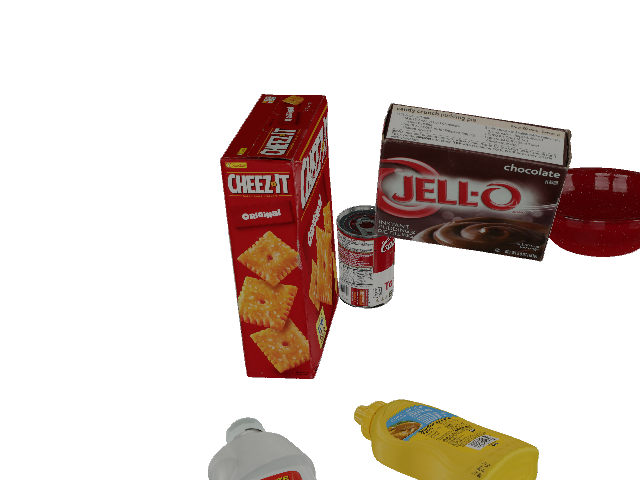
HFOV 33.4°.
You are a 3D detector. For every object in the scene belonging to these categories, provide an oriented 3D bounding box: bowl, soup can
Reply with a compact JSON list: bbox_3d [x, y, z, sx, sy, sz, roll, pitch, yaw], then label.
[{"bbox_3d":[0.289,-0.026,1.107,0.162,0.055,0.162,-2,23,1],"label":"bowl"},{"bbox_3d":[0.052,0.020,1.241,0.068,0.102,0.068,-1,32,0],"label":"soup can"}]

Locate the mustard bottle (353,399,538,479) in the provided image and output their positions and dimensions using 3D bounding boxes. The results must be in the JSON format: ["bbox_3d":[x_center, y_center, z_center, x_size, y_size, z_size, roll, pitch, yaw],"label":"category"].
[{"bbox_3d":[0.107,0.198,1.033,0.096,0.058,0.192,-17,24,-42],"label":"mustard bottle"}]

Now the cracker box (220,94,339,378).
[{"bbox_3d":[-0.029,-0.007,0.971,0.072,0.214,0.164,1,27,10],"label":"cracker box"}]

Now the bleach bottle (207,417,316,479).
[{"bbox_3d":[-0.036,0.212,0.717,0.102,0.068,0.251,-10,32,-10],"label":"bleach bottle"}]

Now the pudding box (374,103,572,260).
[{"bbox_3d":[0.092,-0.035,0.664,0.113,0.039,0.090,8,-37,6],"label":"pudding box"}]
